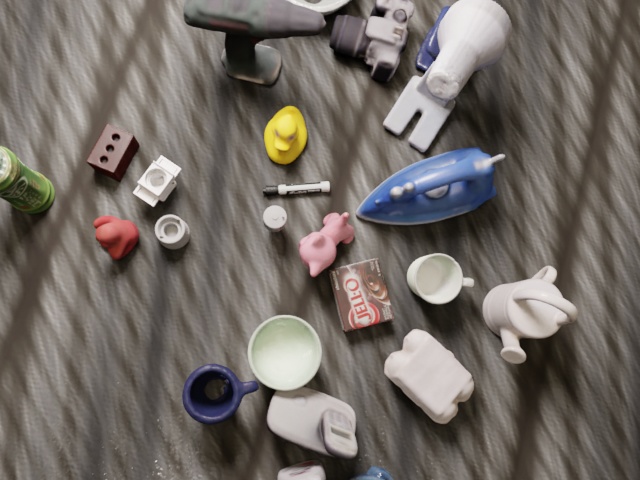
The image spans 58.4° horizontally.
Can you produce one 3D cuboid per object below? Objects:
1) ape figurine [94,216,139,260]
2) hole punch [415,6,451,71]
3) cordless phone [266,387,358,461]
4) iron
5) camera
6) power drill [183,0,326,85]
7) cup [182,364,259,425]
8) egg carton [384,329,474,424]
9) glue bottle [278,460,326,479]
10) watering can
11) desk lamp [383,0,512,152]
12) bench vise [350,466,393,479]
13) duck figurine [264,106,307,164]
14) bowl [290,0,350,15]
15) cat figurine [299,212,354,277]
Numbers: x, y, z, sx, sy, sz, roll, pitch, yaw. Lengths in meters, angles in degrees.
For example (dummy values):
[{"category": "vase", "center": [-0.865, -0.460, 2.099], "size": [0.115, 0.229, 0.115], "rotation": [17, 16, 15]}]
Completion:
[{"category": "ape figurine", "center": [-0.345, -0.008, 0.953], "size": [0.076, 0.092, 0.078], "rotation": [-9, 81, -7]}, {"category": "hole punch", "center": [0.247, -0.367, 1.077], "size": [0.101, 0.091, 0.109], "rotation": [24, 79, -1]}, {"category": "cordless phone", "center": [-0.009, 0.289, 0.891], "size": [0.147, 0.185, 0.094], "rotation": [18, 79, -2]}, {"category": "iron", "center": [0.193, -0.094, 1.000], "size": [0.258, 0.141, 0.118], "rotation": [-18, 83, -9]}, {"category": "camera", "center": [0.094, -0.388, 1.060], "size": [0.137, 0.100, 0.143], "rotation": [15, 79, -3]}, {"category": "power drill", "center": [-0.110, -0.348, 0.977], "size": [0.229, 0.208, 0.076], "rotation": [11, 79, -4]}, {"category": "cup", "center": [-0.158, 0.244, 0.929], "size": [0.118, 0.095, 0.092], "rotation": [-10, 81, -7]}, {"category": "egg carton", "center": [0.188, 0.232, 0.981], "size": [0.150, 0.069, 0.107], "rotation": [42, 79, 2]}, {"category": "glue bottle", "center": [-0.025, 0.379, 0.880], "size": [0.078, 0.173, 0.037], "rotation": [-18, 82, -8]}, {"category": "watering can", "center": [0.353, 0.122, 0.953], "size": [0.101, 0.194, 0.173], "rotation": [9, 79, -4]}, {"category": "desk lamp", "center": [0.222, -0.286, 0.999], "size": [0.118, 0.213, 0.203], "rotation": [32, 79, 0]}, {"category": "bench vise", "center": [0.061, 0.455, 0.853], "size": [0.121, 0.219, 0.207], "rotation": [24, 79, -1]}, {"category": "duck figurine", "center": [-0.060, -0.195, 1.018], "size": [0.077, 0.086, 0.104], "rotation": [14, 79, -3]}, {"category": "bowl", "center": [-0.012, -0.488, 1.079], "size": [0.167, 0.074, 0.167], "rotation": [1, 80, -6]}, {"category": "cat figurine", "center": [0.009, 0.003, 0.976], "size": [0.067, 0.117, 0.128], "rotation": [40, 79, 2]}]
